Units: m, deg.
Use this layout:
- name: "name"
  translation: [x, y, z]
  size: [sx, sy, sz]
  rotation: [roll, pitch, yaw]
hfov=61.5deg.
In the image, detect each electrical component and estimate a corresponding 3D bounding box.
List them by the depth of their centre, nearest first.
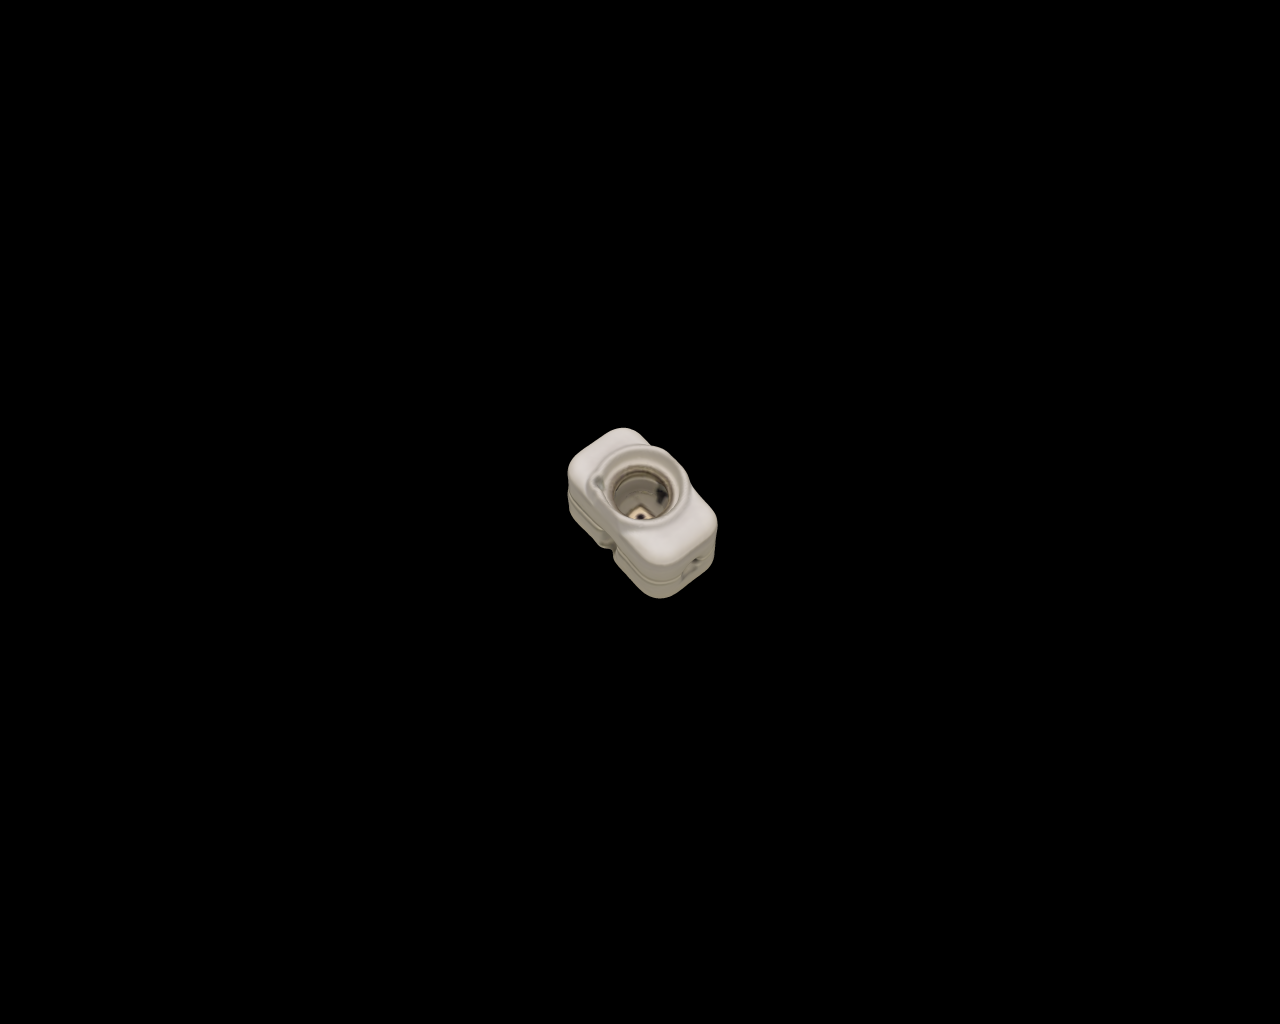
- name: "electrical component"
  translation: [0.001, -0.003, 0.650]
  size: [0.054, 0.095, 0.059]
  rotation: [-36, -24, -18]
